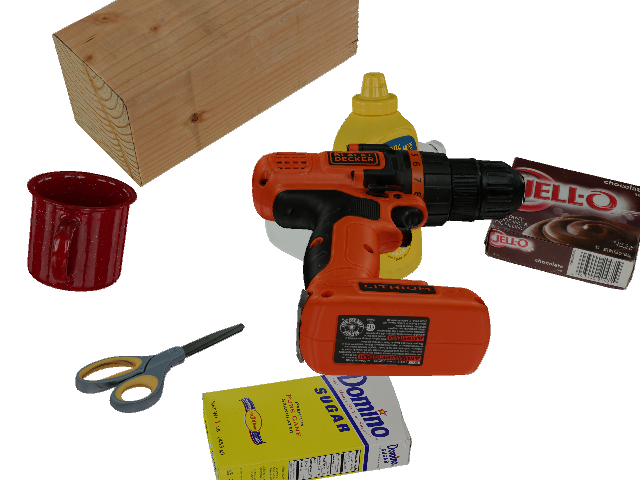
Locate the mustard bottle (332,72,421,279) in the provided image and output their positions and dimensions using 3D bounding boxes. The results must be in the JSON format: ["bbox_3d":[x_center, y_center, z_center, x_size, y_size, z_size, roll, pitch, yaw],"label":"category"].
[{"bbox_3d":[0.051,-0.058,0.976,0.096,0.192,0.058,-21,26,-40],"label":"mustard bottle"}]

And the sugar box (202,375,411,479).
[{"bbox_3d":[-0.014,0.171,0.973,0.176,0.048,0.093,-10,42,-9],"label":"sugar box"}]

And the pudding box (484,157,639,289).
[{"bbox_3d":[0.194,-0.015,0.836,0.113,0.039,0.090,16,47,12],"label":"pudding box"}]

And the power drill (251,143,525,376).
[{"bbox_3d":[0.051,0.004,0.659,0.184,0.057,0.187,-1,33,-4],"label":"power drill"}]

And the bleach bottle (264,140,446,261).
[{"bbox_3d":[0.055,-0.059,1.241,0.103,0.068,0.250,26,43,33],"label":"bleach bottle"}]

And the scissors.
[{"bbox_3d":[-0.147,0.130,1.089,0.201,0.016,0.096,-12,31,-28],"label":"scissors"}]

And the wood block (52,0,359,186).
[{"bbox_3d":[-0.077,-0.143,0.782,0.205,0.090,0.091,-35,-29,-23],"label":"wood block"}]

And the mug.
[{"bbox_3d":[-0.211,-0.003,0.920,0.093,0.081,0.117,9,21,-5],"label":"mug"}]
